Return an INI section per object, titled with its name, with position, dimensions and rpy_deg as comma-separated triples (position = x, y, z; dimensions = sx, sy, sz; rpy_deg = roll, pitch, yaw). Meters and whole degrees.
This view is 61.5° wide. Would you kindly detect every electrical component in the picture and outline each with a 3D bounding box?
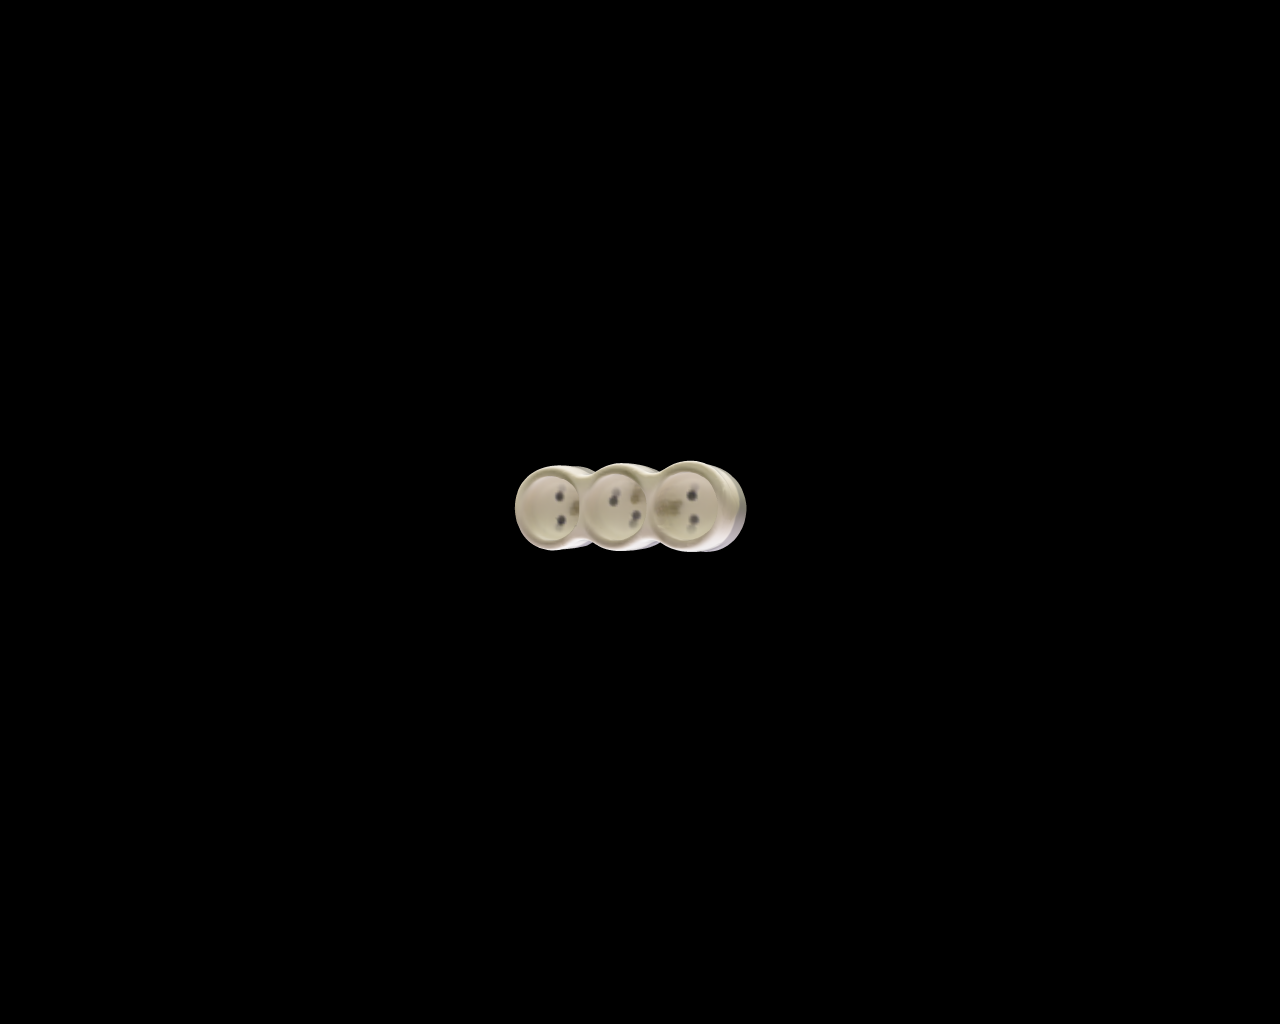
[electrical component]
position = 0.001, -0.003, 0.650
dimensions = 0.138, 0.052, 0.074
rpy_deg = 0, 0, 25
